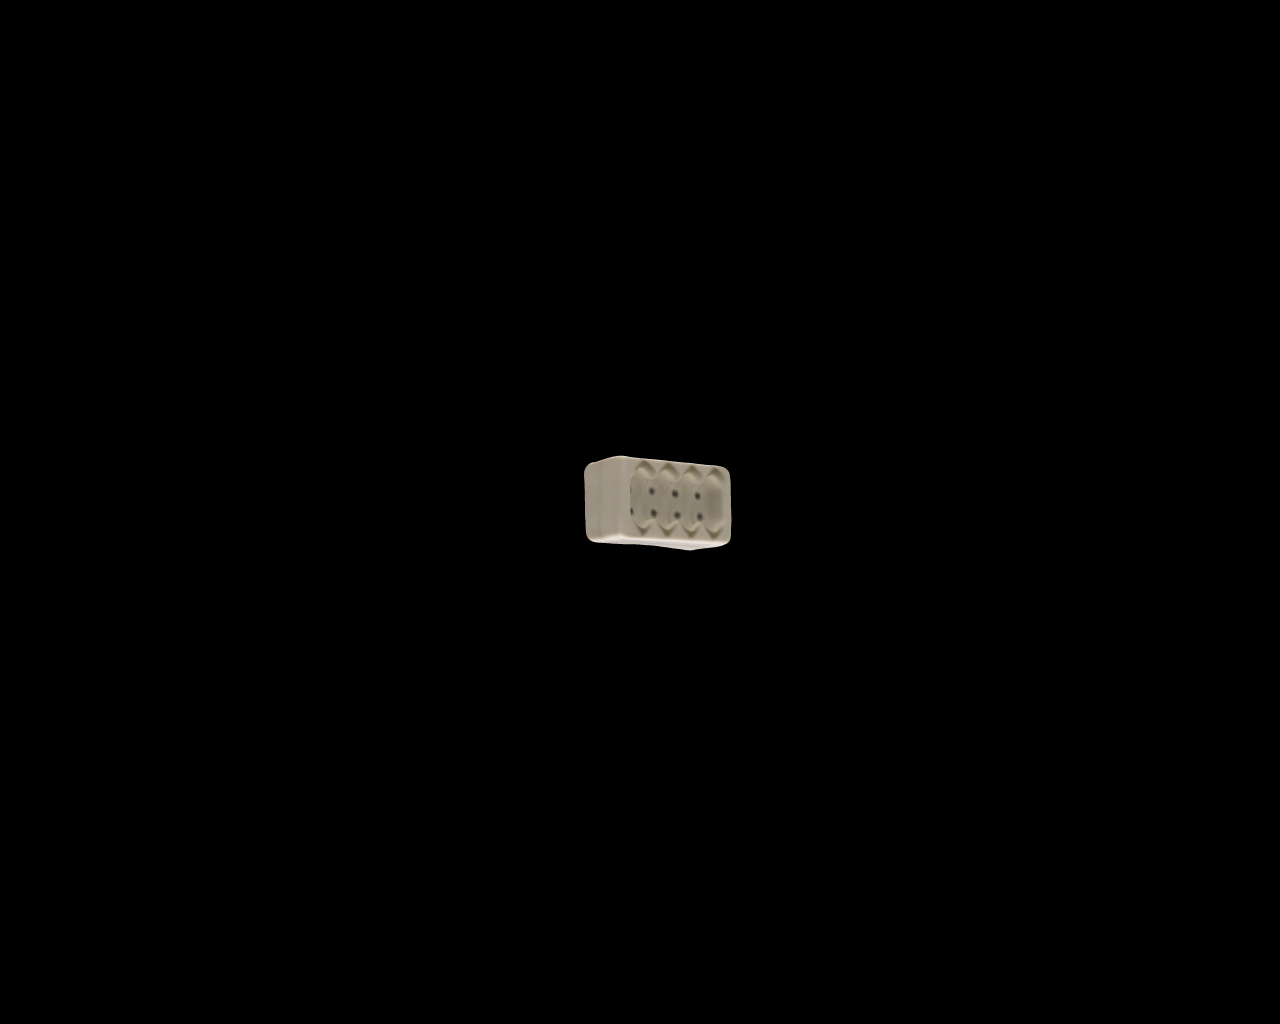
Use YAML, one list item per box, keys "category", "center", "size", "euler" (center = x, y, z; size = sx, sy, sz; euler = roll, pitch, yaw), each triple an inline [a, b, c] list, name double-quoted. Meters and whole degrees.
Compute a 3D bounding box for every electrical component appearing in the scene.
- category: "electrical component"
  center: [0.001, -0.003, 0.650]
  size: [0.083, 0.047, 0.075]
  euler: [5, -9, -36]
